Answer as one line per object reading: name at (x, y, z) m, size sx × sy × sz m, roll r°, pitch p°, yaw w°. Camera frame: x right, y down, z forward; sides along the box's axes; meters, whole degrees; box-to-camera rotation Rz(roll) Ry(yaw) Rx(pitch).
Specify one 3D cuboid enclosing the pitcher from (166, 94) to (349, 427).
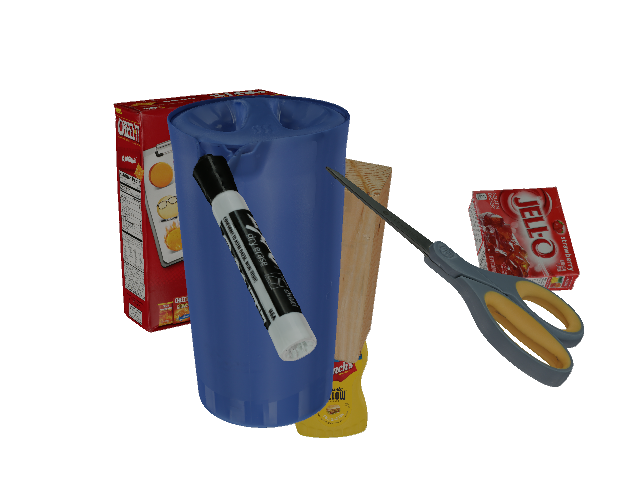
pitcher at (-0.040, 0.011, 0.827) m, size 0.149 × 0.243 × 0.145 m, roll -10°, pitch 23°, yaw -24°

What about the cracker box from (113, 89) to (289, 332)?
cracker box at (-0.113, -0.033, 1.043) m, size 0.163 × 0.214 × 0.072 m, roll -11°, pitch 20°, yaw -33°

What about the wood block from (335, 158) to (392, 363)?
wood block at (0.018, 0.020, 1.191) m, size 0.090 × 0.206 × 0.090 m, roll 11°, pitch 26°, yaw 9°

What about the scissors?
scissors at (0.094, 0.014, 0.690) m, size 0.096 × 0.016 × 0.202 m, roll -10°, pitch 50°, yaw -48°

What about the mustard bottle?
mustard bottle at (0.014, 0.162, 1.402) m, size 0.096 × 0.192 × 0.058 m, roll -1°, pitch 17°, yaw -5°

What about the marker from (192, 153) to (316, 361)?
marker at (-0.034, 0.004, 0.518) m, size 0.020 × 0.121 × 0.020 m, roll -21°, pitch -31°, yaw -13°

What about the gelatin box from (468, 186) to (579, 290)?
gelatin box at (0.165, -0.001, 0.874) m, size 0.073 × 0.089 × 0.030 m, roll -3°, pitch -34°, yaw -4°
